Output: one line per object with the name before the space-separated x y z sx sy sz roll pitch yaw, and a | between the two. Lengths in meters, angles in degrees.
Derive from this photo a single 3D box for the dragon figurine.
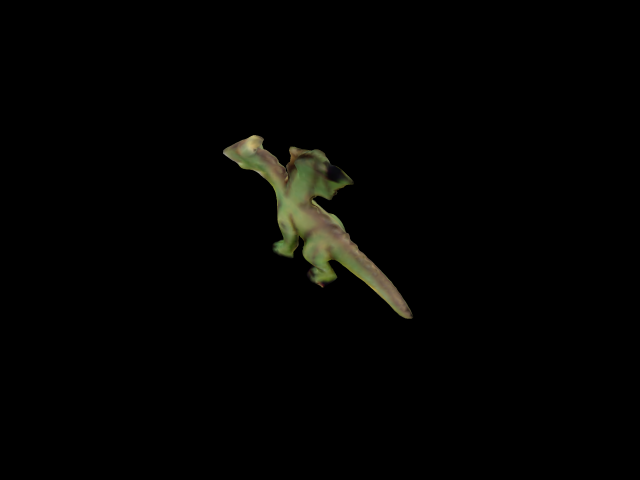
dragon figurine | 0.003 -0.043 0.850 0.414 0.124 0.237 34 -27 20
